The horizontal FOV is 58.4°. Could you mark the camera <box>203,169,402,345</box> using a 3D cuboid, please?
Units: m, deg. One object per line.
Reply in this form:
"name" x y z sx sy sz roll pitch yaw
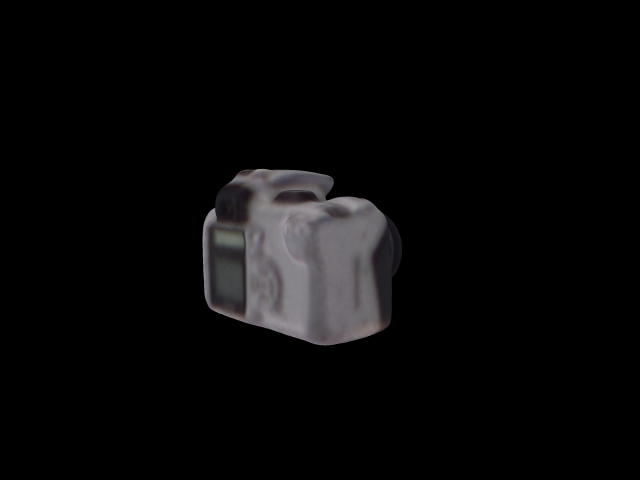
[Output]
"camera" 0.004 0.001 0.400 0.137 0.101 0.142 -5 8 -40
